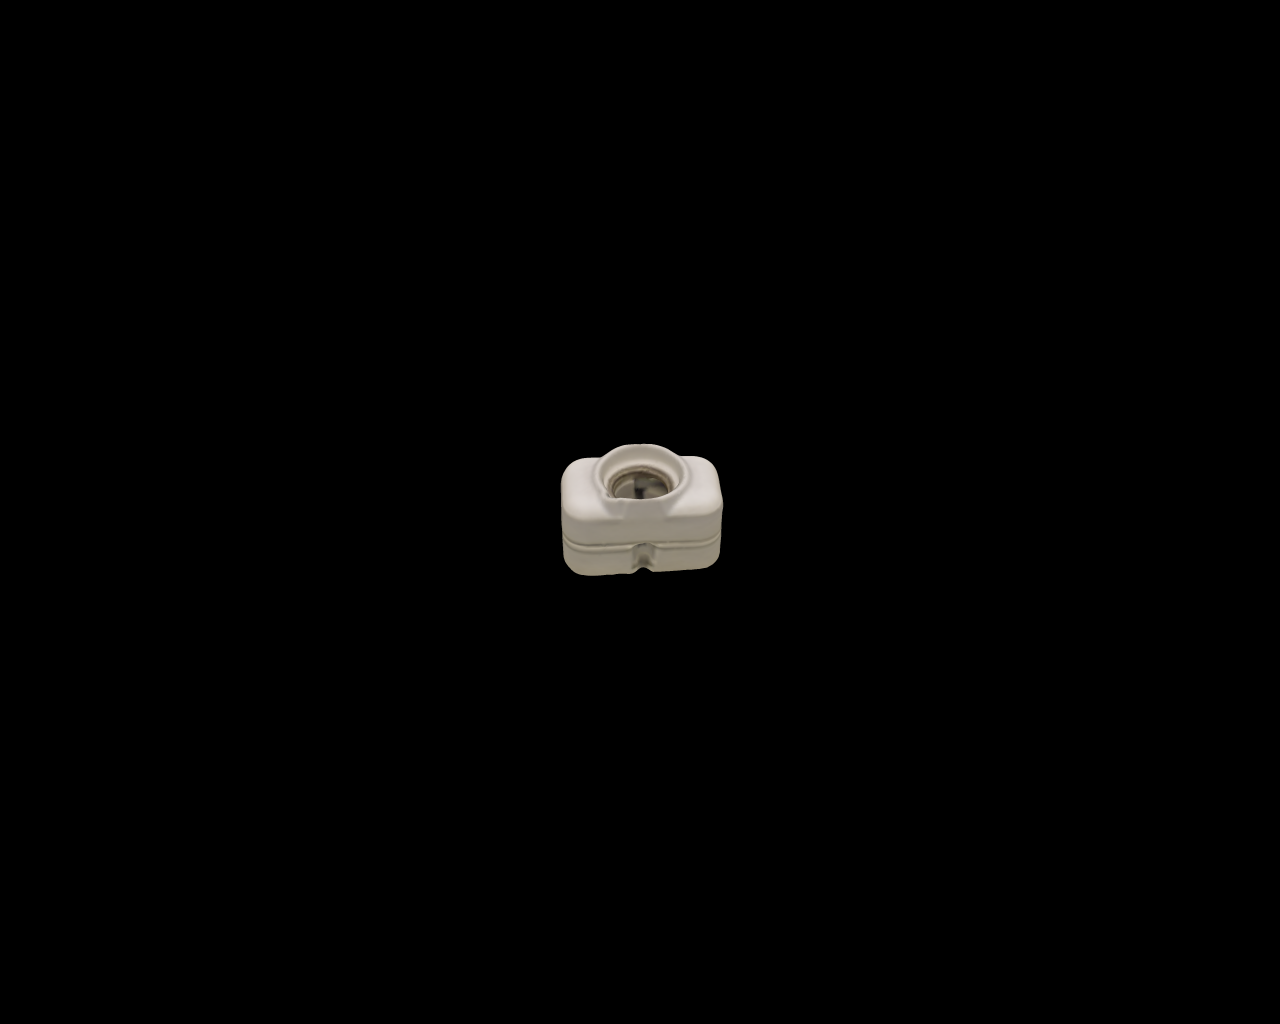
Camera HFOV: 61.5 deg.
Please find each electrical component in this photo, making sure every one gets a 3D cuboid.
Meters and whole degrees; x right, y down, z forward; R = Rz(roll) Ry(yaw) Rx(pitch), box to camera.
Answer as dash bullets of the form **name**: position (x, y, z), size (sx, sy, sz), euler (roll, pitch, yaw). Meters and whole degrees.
- **electrical component**: position (0.001, -0.003, 0.650), size (0.095, 0.059, 0.054), euler (-2, 43, -2)
